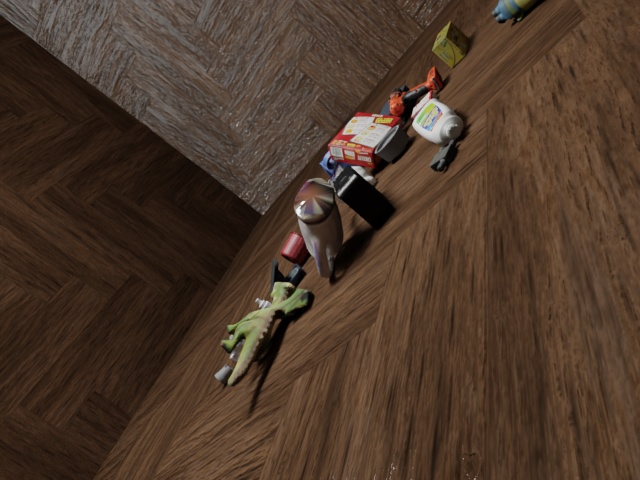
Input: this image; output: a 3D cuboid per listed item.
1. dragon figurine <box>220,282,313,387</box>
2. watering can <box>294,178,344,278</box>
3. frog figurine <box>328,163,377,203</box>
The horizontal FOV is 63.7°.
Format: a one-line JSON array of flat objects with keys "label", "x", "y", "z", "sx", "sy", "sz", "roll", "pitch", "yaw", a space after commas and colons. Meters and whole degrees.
[{"label": "dragon figurine", "x": -0.121, "y": 0.204, "z": 1.311, "sx": 0.242, "sy": 0.121, "sz": 0.415, "roll": -43, "pitch": 13, "yaw": 6}, {"label": "watering can", "x": 0.004, "y": -0.067, "z": 1.337, "sx": 0.104, "sy": 0.219, "sz": 0.356, "roll": -7, "pitch": 43, "yaw": 8}, {"label": "frog figurine", "x": 0.116, "y": -0.177, "z": 1.617, "sx": 0.159, "sy": 0.120, "sz": 0.140, "roll": 6, "pitch": 40, "yaw": 34}]
